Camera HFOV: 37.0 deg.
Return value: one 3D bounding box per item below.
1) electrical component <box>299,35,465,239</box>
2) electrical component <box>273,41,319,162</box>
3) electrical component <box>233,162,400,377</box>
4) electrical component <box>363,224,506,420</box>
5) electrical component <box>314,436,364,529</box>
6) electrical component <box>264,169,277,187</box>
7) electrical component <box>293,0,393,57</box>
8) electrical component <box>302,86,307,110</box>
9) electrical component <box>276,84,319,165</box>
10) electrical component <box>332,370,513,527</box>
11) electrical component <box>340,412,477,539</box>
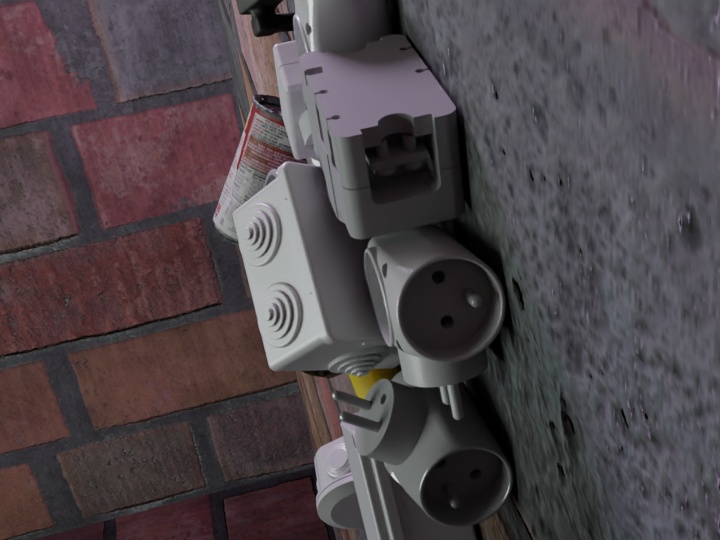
[{"bbox_3d":[0.009,-0.056,0.463,0.089,0.050,0.055,-113,11,-55],"label":"electrical component"},{"bbox_3d":[-0.019,-0.091,0.646,0.065,0.047,0.076,86,168,-57],"label":"electrical component"},{"bbox_3d":[-0.008,0.002,0.517,0.048,0.100,0.099,-32,65,40],"label":"electrical component"},{"bbox_3d":[0.032,0.024,0.452,0.077,0.044,0.079,-126,24,-74],"label":"electrical component"},{"bbox_3d":[0.003,0.169,0.863,0.080,0.080,0.051,84,176,-49],"label":"electrical component"},{"bbox_3d":[-0.030,-0.048,0.750,0.044,0.065,0.044,178,90,-68],"label":"electrical component"},{"bbox_3d":[-0.010,-0.114,0.528,0.079,0.044,0.077,-113,12,-56],"label":"electrical component"},{"bbox_3d":[-0.014,-0.115,0.600,0.040,0.040,0.046,110,151,-79],"label":"electrical component"},{"bbox_3d":[-0.027,-0.101,0.728,0.044,0.044,0.065,-144,36,-80],"label":"electrical component"},{"bbox_3d":[0.024,0.074,0.501,0.044,0.079,0.077,-63,21,17],"label":"electrical component"},{"bbox_3d":[0.030,0.138,0.652,0.109,0.056,0.108,139,118,-83],"label":"electrical component"}]
